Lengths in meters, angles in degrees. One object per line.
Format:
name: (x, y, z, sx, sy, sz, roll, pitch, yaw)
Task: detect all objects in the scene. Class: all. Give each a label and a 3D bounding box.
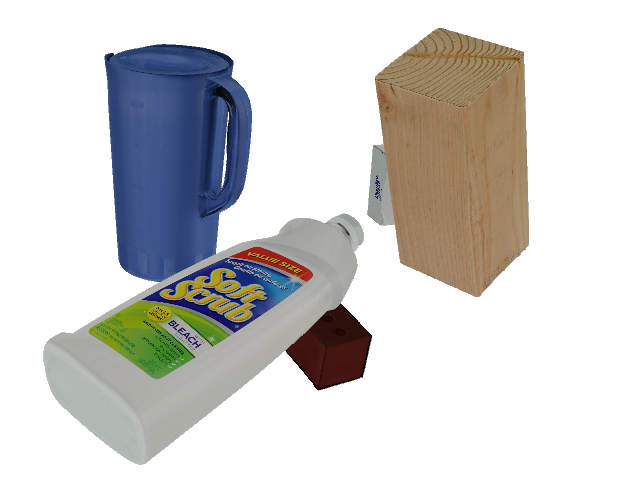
pitcher: (-0.155, -0.080, 1.141, 0.145, 0.243, 0.149, -1, 23, -11)
sugar box: (0.148, -0.072, 1.297, 0.176, 0.093, 0.048, -7, 25, -22)
wood block: (0.119, -0.065, 0.924, 0.091, 0.206, 0.090, 25, 52, 35)
foam brick: (0.003, 0.092, 0.994, 0.052, 0.051, 0.078, -12, 37, -31)
bleach bottle: (-0.065, 0.047, 0.754, 0.103, 0.068, 0.250, 32, 49, 27)
